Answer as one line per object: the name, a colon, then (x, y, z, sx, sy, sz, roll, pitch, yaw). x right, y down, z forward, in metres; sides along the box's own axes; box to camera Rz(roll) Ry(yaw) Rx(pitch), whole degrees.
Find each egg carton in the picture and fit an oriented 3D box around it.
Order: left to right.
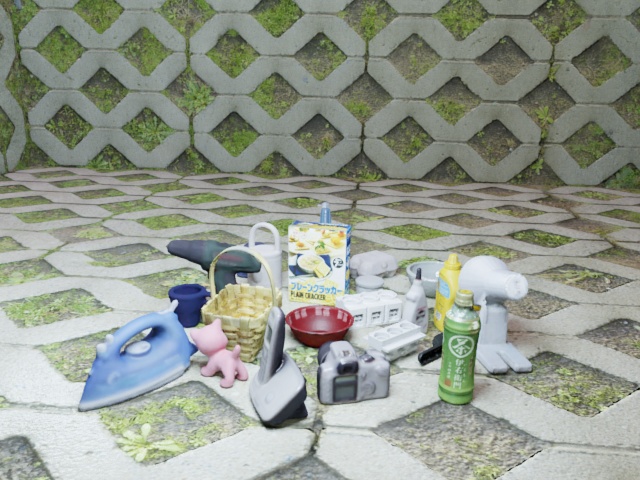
egg carton: (0.162, 0.081, 1.752, 0.151, 0.069, 0.107, -12, 21, -36)

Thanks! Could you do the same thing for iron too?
iron: (-0.365, 0.219, 1.131, 0.118, 0.141, 0.259, 12, 20, 31)

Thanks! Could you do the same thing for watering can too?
watering can: (-0.158, 0.048, 1.623, 0.101, 0.194, 0.173, 1, 17, -2)

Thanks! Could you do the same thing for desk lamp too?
desk lamp: (0.394, 0.155, 1.274, 0.118, 0.214, 0.203, -2, 17, -11)

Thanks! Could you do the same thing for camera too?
camera: (0.055, 0.246, 1.142, 0.143, 0.101, 0.136, -3, 17, -14)

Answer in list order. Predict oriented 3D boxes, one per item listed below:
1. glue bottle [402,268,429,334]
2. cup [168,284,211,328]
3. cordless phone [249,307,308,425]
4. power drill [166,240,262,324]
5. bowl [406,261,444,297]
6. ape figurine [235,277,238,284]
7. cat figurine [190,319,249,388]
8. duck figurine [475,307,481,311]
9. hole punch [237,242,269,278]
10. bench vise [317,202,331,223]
glue bottle: (0.228, 0.148, 1.355, 0.037, 0.173, 0.078, 16, 23, 41)
cup: (-0.308, 0.164, 1.397, 0.117, 0.095, 0.092, 3, 17, 7)
cordless phone: (-0.077, 0.227, 1.050, 0.094, 0.185, 0.147, -6, 18, -22)
power drill: (-0.259, 0.098, 1.423, 0.230, 0.208, 0.075, -2, 17, -10)
bowl: (0.327, 0.119, 1.630, 0.167, 0.075, 0.167, 1, 17, 0)
ape figurine: (-0.249, 0.122, 1.546, 0.075, 0.092, 0.078, 12, 20, 32)
cat figurine: (-0.207, 0.223, 1.171, 0.127, 0.118, 0.067, 14, 21, 37)
duck figurine: (0.400, 0.140, 1.546, 0.104, 0.086, 0.077, -1, 17, -7)
hole punch: (-0.195, 0.063, 1.749, 0.108, 0.091, 0.101, 5, 17, 12)
bench vise: (0.027, 0.005, 1.733, 0.122, 0.220, 0.207, -4, 18, -17)
